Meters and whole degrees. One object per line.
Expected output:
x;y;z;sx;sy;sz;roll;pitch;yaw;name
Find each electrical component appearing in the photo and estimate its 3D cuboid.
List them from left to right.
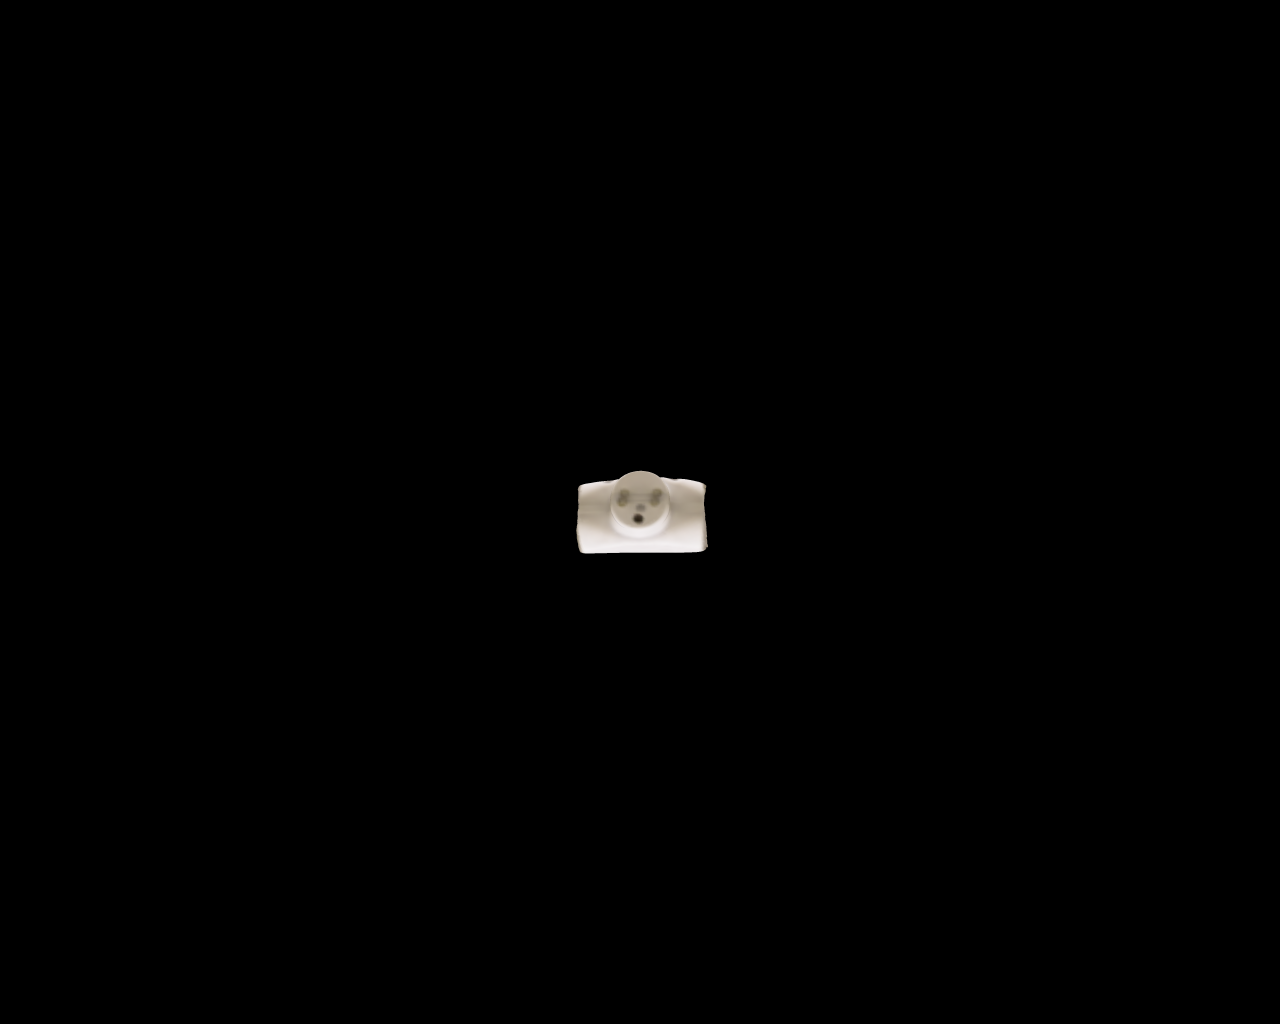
0.001;-0.003;0.650;0.077;0.044;0.079;-1;-19;2;electrical component
